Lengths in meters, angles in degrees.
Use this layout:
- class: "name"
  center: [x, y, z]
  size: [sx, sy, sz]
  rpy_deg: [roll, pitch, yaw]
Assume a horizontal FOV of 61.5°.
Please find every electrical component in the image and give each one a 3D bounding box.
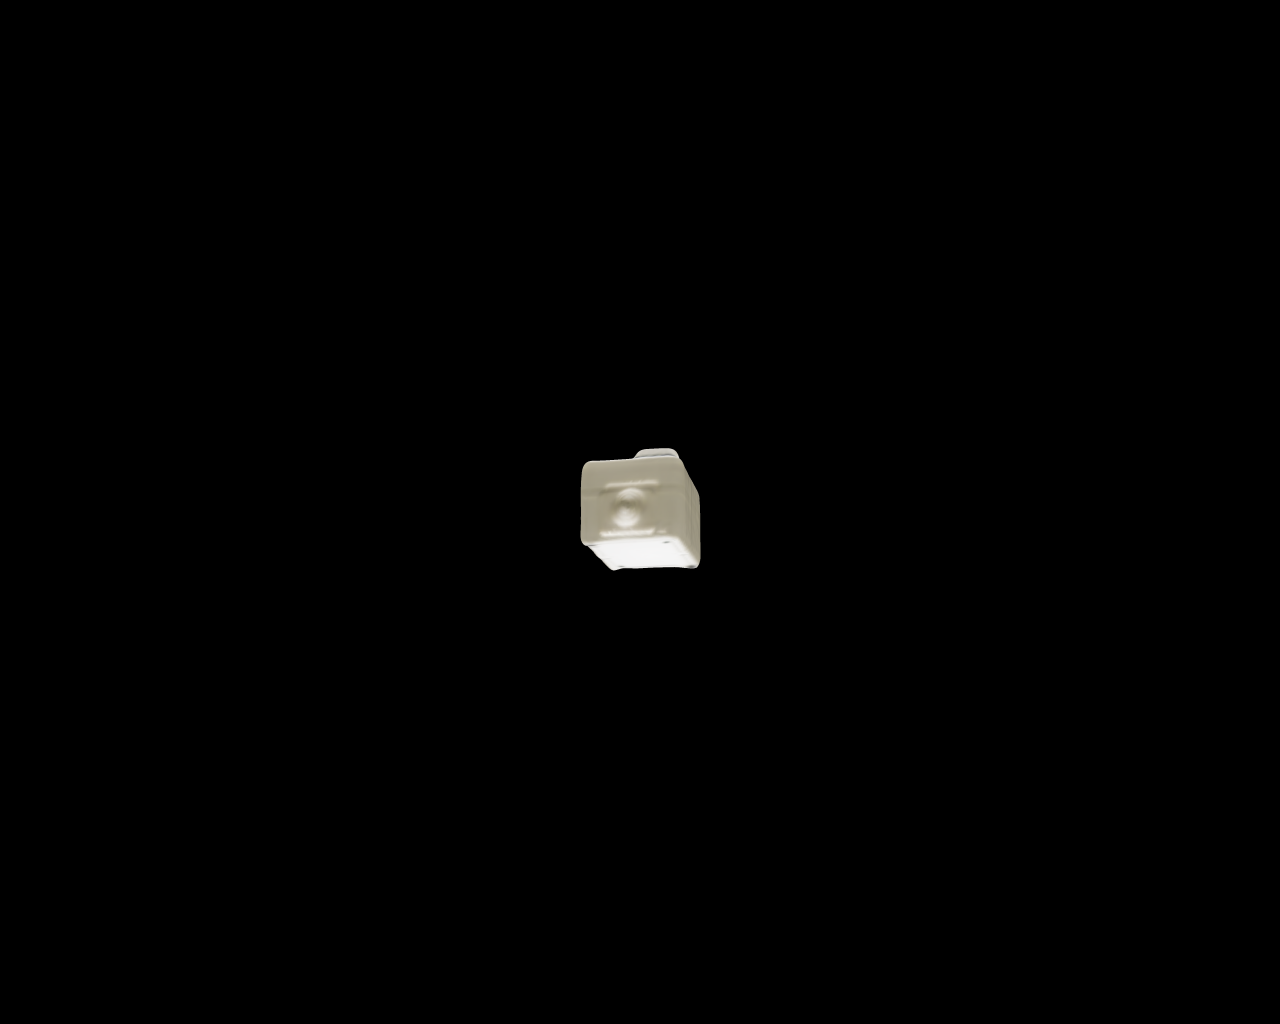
- class: "electrical component"
  center: [0.001, -0.003, 0.650]
  size: [0.062, 0.061, 0.096]
  rpy_deg: [-3, -16, 11]
